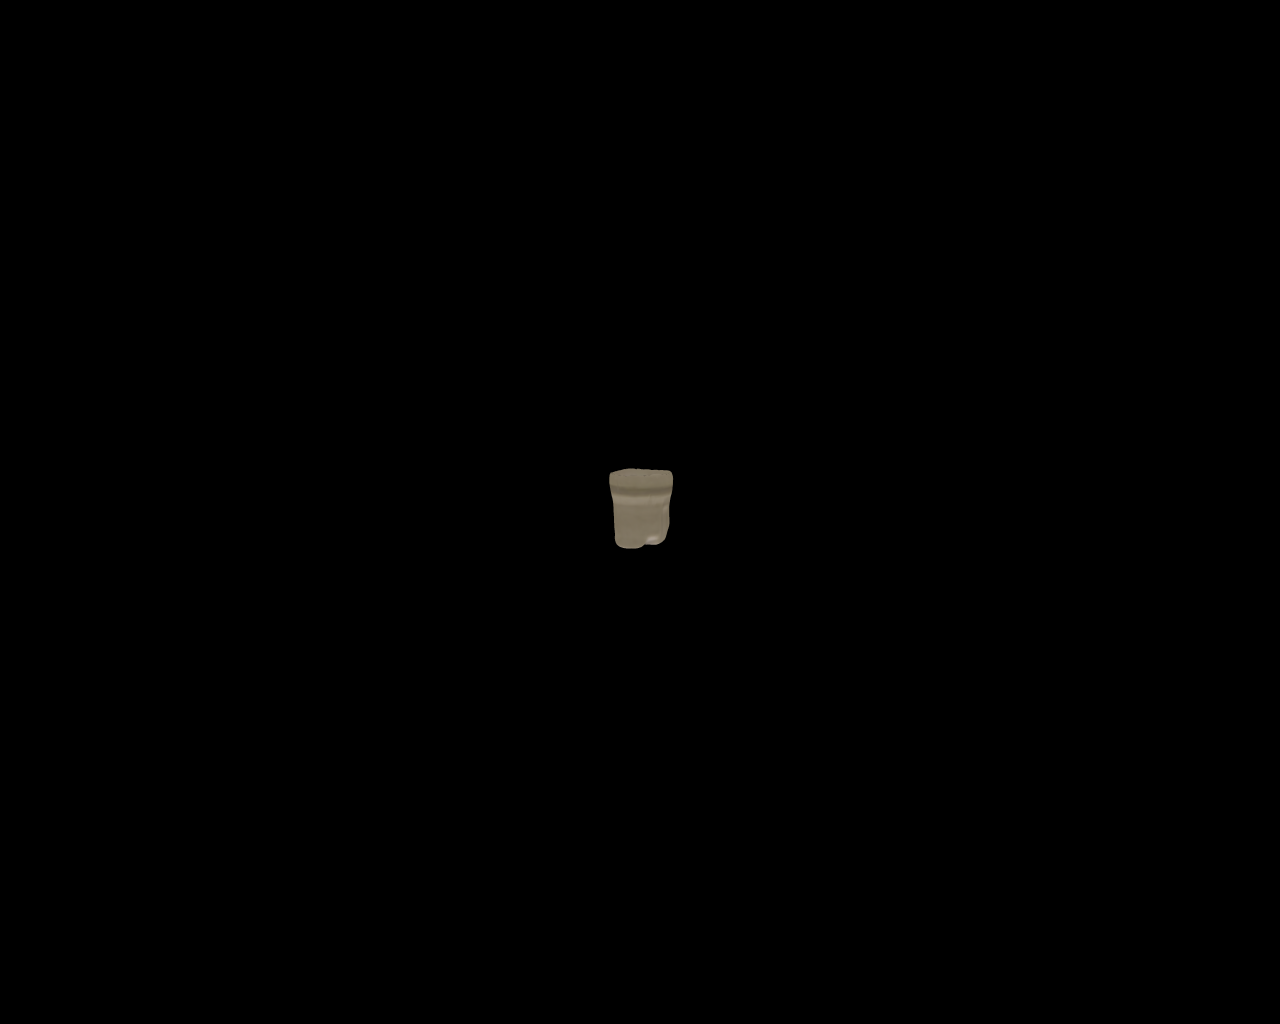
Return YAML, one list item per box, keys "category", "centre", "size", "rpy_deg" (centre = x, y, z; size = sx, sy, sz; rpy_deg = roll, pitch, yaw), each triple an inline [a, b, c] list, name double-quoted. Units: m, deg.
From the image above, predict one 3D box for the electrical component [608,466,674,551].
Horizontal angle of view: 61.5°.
- category: "electrical component"
  centre: [0.001, -0.003, 0.650]
  size: [0.040, 0.046, 0.040]
  rpy_deg: [0, 9, 0]
